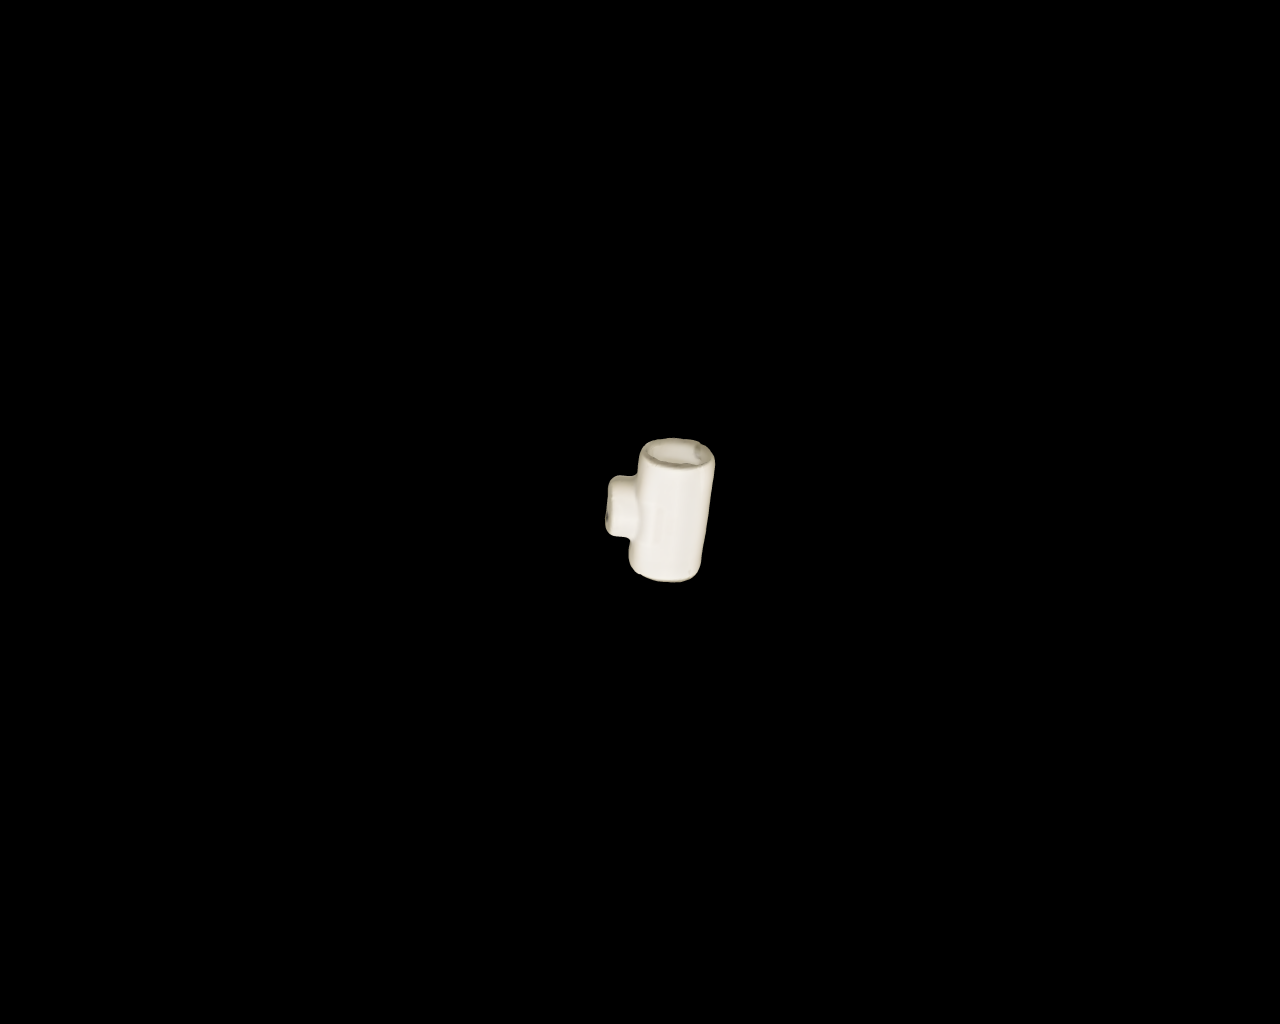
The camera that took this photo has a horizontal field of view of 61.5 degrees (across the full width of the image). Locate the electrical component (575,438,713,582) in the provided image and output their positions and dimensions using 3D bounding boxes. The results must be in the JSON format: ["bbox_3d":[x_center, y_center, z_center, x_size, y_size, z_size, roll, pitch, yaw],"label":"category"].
[{"bbox_3d":[0.001,-0.003,0.650,0.079,0.077,0.043,4,28,-2],"label":"electrical component"}]
